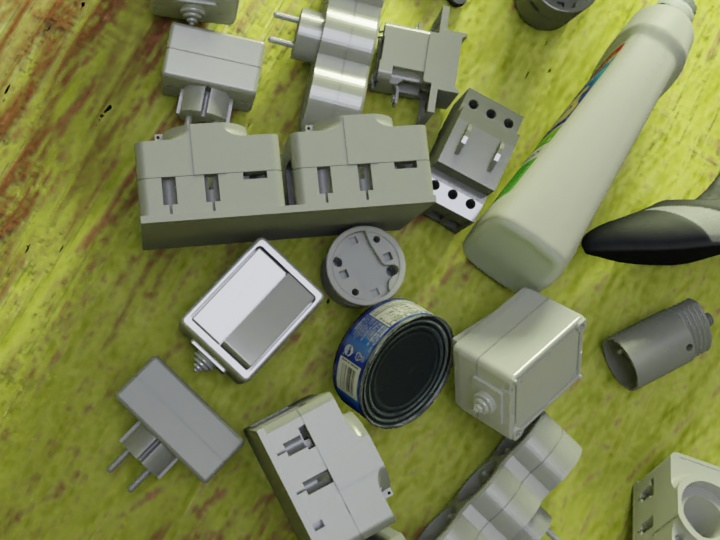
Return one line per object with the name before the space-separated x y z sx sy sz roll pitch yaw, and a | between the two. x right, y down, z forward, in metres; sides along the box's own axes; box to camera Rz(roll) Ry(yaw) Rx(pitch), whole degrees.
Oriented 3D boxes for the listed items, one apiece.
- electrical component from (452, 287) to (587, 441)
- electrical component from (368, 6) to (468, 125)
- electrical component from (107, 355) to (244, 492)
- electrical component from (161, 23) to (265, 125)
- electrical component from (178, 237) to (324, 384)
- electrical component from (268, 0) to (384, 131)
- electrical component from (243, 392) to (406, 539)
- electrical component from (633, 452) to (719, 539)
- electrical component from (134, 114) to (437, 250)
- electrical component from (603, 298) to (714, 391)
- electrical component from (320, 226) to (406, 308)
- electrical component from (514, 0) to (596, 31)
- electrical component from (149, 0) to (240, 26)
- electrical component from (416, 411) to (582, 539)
electrical component | 0.103 0.065 0.742 0.061 0.061 0.096 30 52 35
electrical component | 0.041 -0.151 0.787 0.064 0.042 0.081 11 80 -8
electrical component | -0.133 0.112 0.715 0.083 0.047 0.075 45 77 -2
electrical component | -0.107 -0.123 0.752 0.066 0.047 0.076 11 80 -9
electrical component | -0.078 0.033 0.729 0.062 0.061 0.096 43 77 -3
electrical component | -0.028 -0.165 0.770 0.074 0.052 0.138 13 80 -9
electrical component | -0.004 0.173 0.701 0.060 0.105 0.186 -27 88 -13
electrical component | 0.274 0.197 0.755 0.150 0.061 0.089 20 49 -8
electrical component | -0.055 -0.058 0.723 0.186 0.105 0.060 -5 83 -12
electrical component | 0.226 0.052 0.794 0.081 0.043 0.043 -25 87 -13
electrical component | 0.000 0.000 0.756 0.055 0.047 0.055 1 82 -11
electrical component | 0.148 -0.212 0.813 0.055 0.047 0.055 1 82 -11
electrical component | -0.114 -0.214 0.756 0.062 0.061 0.096 6 81 -10
electrical component | 0.108 0.172 0.750 0.074 0.052 0.138 44 77 -2
